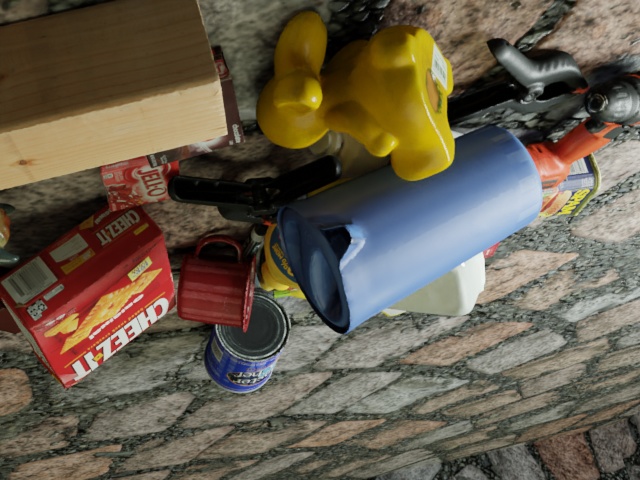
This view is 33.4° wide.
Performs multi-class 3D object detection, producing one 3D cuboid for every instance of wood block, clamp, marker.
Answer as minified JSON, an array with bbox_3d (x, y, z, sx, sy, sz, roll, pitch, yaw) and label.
[{"bbox_3d":[-0.182,-0.111,0.806,0.206,0.090,0.091,-14,159,-7],"label":"wood block"},{"bbox_3d":[0.192,-0.150,1.060,0.171,0.039,0.120,1,154,-39],"label":"clamp"},{"bbox_3d":[-0.070,-0.044,1.081,0.164,0.036,0.210,-5,171,-7],"label":"clamp"},{"bbox_3d":[-0.080,0.003,1.263,0.020,0.020,0.121,-7,156,-25],"label":"marker"}]

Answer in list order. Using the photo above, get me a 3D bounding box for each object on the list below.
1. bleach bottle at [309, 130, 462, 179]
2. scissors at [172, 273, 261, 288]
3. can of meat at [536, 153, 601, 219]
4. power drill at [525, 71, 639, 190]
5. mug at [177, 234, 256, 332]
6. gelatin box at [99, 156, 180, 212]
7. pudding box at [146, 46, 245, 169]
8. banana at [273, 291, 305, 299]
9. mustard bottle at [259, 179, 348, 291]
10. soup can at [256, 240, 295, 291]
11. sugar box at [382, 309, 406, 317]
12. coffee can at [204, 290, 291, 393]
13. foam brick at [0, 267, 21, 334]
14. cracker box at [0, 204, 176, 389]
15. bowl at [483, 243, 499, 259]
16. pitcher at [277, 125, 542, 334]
[{"bbox_3d":[0.083,-0.077,1.116,0.250,0.068,0.103,8,131,-44],"label":"bleach bottle"},{"bbox_3d":[-0.103,0.048,1.363,0.201,0.016,0.096,-10,158,-17],"label":"scissors"},{"bbox_3d":[0.285,-0.066,1.318,0.083,0.057,0.102,-9,158,-14],"label":"can of meat"},{"bbox_3d":[0.286,-0.116,1.157,0.184,0.057,0.188,-10,163,-48],"label":"power drill"},{"bbox_3d":[-0.120,0.047,1.246,0.081,0.093,0.117,7,119,1],"label":"mug"},{"bbox_3d":[-0.171,-0.063,1.016,0.073,0.030,0.089,-13,159,-10],"label":"gelatin box"},{"bbox_3d":[-0.117,-0.113,0.921,0.090,0.039,0.113,-16,159,-4],"label":"pudding box"},{"bbox_3d":[0.010,0.076,1.496,0.070,0.037,0.197,-9,163,27],"label":"banana"},{"bbox_3d":[-0.008,0.002,1.186,0.192,0.096,0.058,-42,177,39],"label":"mustard bottle"},{"bbox_3d":[-0.019,0.029,1.306,0.102,0.068,0.069,3,152,-42],"label":"soup can"},{"bbox_3d":[0.104,0.057,1.501,0.093,0.048,0.176,-23,154,14],"label":"sugar box"},{"bbox_3d":[-0.103,0.143,1.477,0.102,0.103,0.140,-10,157,-17],"label":"coffee can"},{"bbox_3d":[-0.346,0.067,1.175,0.051,0.053,0.078,-25,159,21],"label":"foam brick"},{"bbox_3d":[-0.240,0.060,1.136,0.164,0.072,0.214,-37,163,-17],"label":"cracker box"},{"bbox_3d":[0.167,0.008,1.350,0.162,0.055,0.162,-18,176,-1],"label":"bowl"},{"bbox_3d":[0.088,-0.015,1.040,0.242,0.149,0.145,-25,121,-18],"label":"pitcher"}]
